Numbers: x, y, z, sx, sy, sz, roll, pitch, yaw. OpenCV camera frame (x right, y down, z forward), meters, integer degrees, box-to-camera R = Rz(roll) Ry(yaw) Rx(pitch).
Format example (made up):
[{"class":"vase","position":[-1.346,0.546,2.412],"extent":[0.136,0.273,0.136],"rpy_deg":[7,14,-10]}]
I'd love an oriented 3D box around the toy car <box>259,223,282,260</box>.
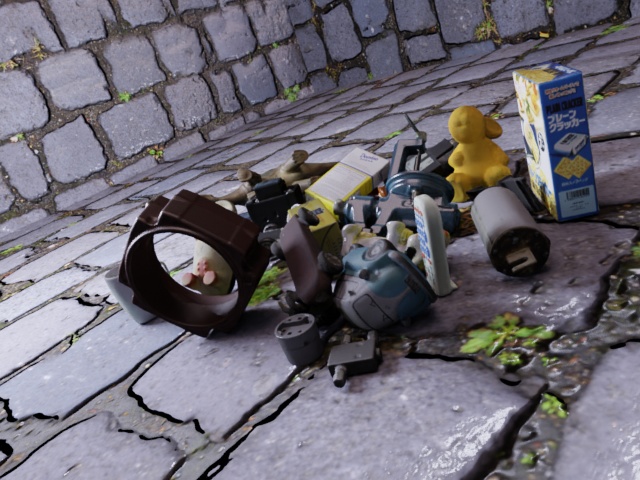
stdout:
[{"class":"toy car","position":[-0.152,0.018,1.094],"extent":[0.202,0.056,0.073],"rpy_deg":[-12,28,12]}]

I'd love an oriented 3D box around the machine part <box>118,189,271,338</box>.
[{"class":"machine part","position":[-0.193,0.041,0.821],"extent":[0.201,0.201,0.087],"rpy_deg":[-60,5,32]}]

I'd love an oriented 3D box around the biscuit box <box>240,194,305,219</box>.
[{"class":"biscuit box","position":[-0.116,-0.041,1.204],"extent":[0.203,0.059,0.063],"rpy_deg":[-16,20,12]}]

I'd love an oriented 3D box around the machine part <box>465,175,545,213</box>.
[{"class":"machine part","position":[0.306,-0.073,0.897],"extent":[0.039,0.084,0.139],"rpy_deg":[-49,19,-12]}]

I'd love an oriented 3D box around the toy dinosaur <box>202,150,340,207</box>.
[{"class":"toy dinosaur","position":[-0.071,-0.144,1.306],"extent":[0.471,0.105,0.198],"rpy_deg":[-14,-2,-21]}]

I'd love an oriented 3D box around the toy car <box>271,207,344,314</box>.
[{"class":"toy car","position":[-0.020,0.025,0.784],"extent":[0.089,0.053,0.202],"rpy_deg":[-55,27,17]}]

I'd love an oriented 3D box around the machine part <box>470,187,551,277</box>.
[{"class":"machine part","position":[0.268,-0.017,0.771],"extent":[0.079,0.079,0.243],"rpy_deg":[-15,20,12]}]

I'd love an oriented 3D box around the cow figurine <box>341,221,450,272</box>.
[{"class":"cow figurine","position":[0.111,0.024,0.809],"extent":[0.168,0.098,0.068],"rpy_deg":[-2,-18,36]}]

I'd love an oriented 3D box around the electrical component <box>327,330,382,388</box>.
[{"class":"electrical component","position":[0.043,0.142,0.649],"extent":[0.063,0.021,0.094],"rpy_deg":[-12,20,16]}]

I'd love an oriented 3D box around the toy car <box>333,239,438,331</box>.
[{"class":"toy car","position":[0.067,0.066,0.715],"extent":[0.103,0.109,0.162],"rpy_deg":[-47,20,-17]}]

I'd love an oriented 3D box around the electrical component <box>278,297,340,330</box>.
[{"class":"electrical component","position":[-0.010,0.094,0.787],"extent":[0.078,0.045,0.102],"rpy_deg":[-1,28,44]}]

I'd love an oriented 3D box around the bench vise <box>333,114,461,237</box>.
[{"class":"bench vise","position":[0.142,-0.093,0.956],"extent":[0.224,0.128,0.240],"rpy_deg":[0,62,27]}]

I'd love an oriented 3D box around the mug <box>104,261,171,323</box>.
[{"class":"mug","position":[-0.327,0.091,0.993],"extent":[0.109,0.107,0.081],"rpy_deg":[-28,22,-31]}]

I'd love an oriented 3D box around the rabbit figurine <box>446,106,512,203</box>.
[{"class":"rabbit figurine","position":[0.299,-0.178,1.019],"extent":[0.122,0.173,0.162],"rpy_deg":[-9,27,37]}]

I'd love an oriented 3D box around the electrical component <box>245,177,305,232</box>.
[{"class":"electrical component","position":[-0.088,-0.061,1.125],"extent":[0.115,0.134,0.058],"rpy_deg":[-17,20,13]}]

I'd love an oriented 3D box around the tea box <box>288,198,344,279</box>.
[{"class":"tea box","position":[-0.002,-0.003,0.951],"extent":[0.068,0.098,0.170],"rpy_deg":[-22,22,-4]}]

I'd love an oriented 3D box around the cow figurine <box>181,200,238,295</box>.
[{"class":"cow figurine","position":[-0.182,0.014,0.989],"extent":[0.086,0.127,0.195],"rpy_deg":[-8,62,17]}]

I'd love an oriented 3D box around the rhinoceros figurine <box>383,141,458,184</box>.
[{"class":"rhinoceros figurine","position":[0.231,-0.154,1.173],"extent":[0.190,0.073,0.112],"rpy_deg":[-8,34,24]}]

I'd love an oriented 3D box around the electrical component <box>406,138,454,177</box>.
[{"class":"electrical component","position":[0.215,-0.154,1.091],"extent":[0.119,0.047,0.075],"rpy_deg":[-38,58,-4]}]

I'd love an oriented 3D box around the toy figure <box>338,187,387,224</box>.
[{"class":"toy figure","position":[0.112,-0.070,1.058],"extent":[0.154,0.058,0.064],"rpy_deg":[-26,-12,-14]}]
